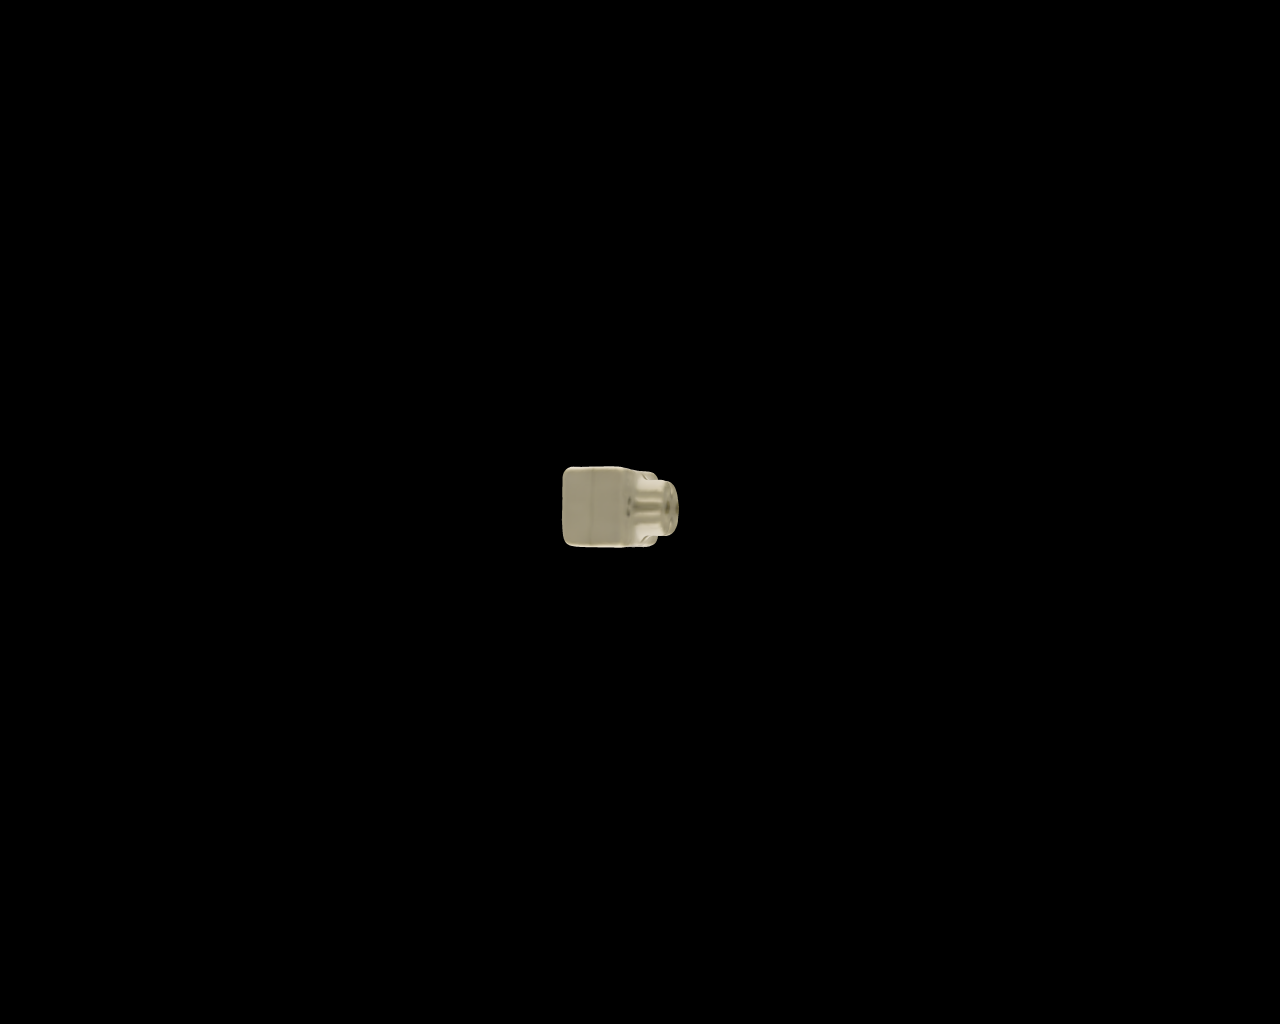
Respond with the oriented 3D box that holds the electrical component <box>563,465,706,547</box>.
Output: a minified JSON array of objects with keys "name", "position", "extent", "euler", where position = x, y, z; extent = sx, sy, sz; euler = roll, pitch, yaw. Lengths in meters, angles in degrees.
[{"name":"electrical component","position":[0.001,-0.003,0.650],"extent":[0.077,0.047,0.066],"euler":[-1,-2,20]}]
